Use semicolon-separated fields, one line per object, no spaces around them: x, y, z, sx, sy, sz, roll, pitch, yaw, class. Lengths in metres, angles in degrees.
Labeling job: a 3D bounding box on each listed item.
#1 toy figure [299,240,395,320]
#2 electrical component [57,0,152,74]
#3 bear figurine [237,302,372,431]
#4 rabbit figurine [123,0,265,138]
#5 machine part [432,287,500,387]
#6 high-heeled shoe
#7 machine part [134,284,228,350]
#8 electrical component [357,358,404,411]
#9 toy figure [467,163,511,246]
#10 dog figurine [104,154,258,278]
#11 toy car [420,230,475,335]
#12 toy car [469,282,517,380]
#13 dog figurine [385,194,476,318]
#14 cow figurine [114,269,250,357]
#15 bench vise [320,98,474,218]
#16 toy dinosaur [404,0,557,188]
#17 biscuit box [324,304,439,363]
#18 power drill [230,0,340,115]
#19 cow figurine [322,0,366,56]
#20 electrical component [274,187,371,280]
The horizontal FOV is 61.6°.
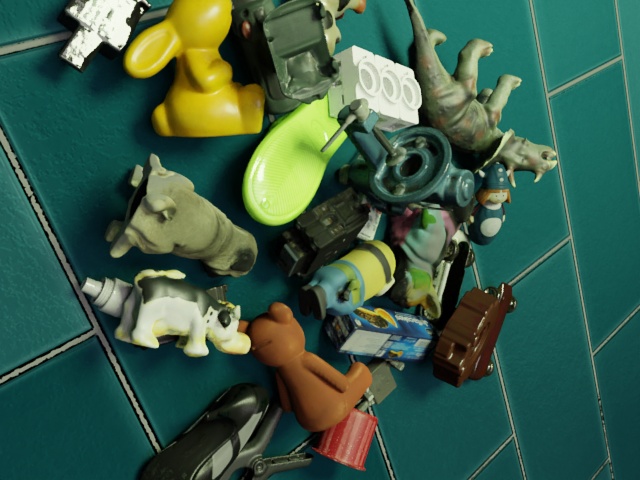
0.047;0.059;0.811;0.180;0.082;0.089;-19;131;-42;toy figure
-0.255;-0.243;0.614;0.074;0.048;0.119;32;78;-33;electrical component
-0.030;0.174;0.785;0.196;0.120;0.132;57;25;0;bear figurine
-0.152;-0.215;0.651;0.162;0.122;0.173;-2;113;-14;rabbit figurine
0.259;0.173;0.947;0.179;0.056;0.179;-41;145;-39;machine part
-0.159;0.309;0.747;0.248;0.086;0.145;-60;155;6;high-heeled shoe
-0.181;0.107;0.709;0.139;0.039;0.084;-12;110;-34;machine part
0.098;0.240;0.915;0.102;0.045;0.078;-30;110;-29;electrical component
0.298;-0.061;0.938;0.064;0.058;0.154;-24;137;-27;toy figure
-0.141;-0.009;0.650;0.190;0.172;0.121;24;92;-27;dog figurine
0.231;0.079;0.985;0.073;0.056;0.201;18;86;-42;toy car
0.330;0.179;1.065;0.089;0.053;0.202;21;87;-40;toy car
0.184;0.018;0.918;0.191;0.109;0.219;-15;108;-36;dog figurine
-0.157;0.092;0.665;0.167;0.068;0.098;17;78;-39;cow figurine
0.089;-0.114;0.741;0.129;0.224;0.240;-56;137;-5;bench vise
0.235;-0.227;0.924;0.404;0.131;0.192;28;79;-28;toy dinosaur
0.107;0.154;0.889;0.202;0.063;0.059;15;121;-37;biscuit box
-0.063;-0.256;0.656;0.086;0.207;0.231;-28;122;-17;power drill
0.000;-0.353;0.759;0.127;0.086;0.194;-6;101;-41;cow figurine
-0.002;-0.002;0.773;0.134;0.114;0.058;-33;74;-27;electrical component
